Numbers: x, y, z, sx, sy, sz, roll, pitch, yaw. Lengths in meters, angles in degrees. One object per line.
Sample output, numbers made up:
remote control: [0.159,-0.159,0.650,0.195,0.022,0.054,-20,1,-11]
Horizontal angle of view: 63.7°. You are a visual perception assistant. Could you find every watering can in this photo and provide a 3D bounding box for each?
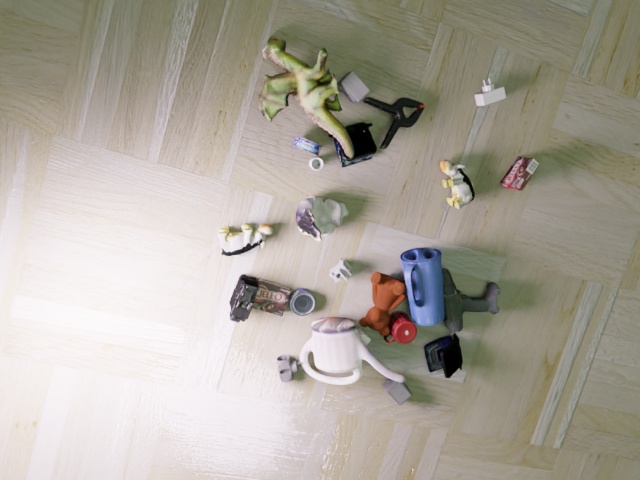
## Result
watering can: [0.095,0.355,1.644,0.347,0.105,0.223,-3,98,19]

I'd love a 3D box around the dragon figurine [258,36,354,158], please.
dragon figurine: [-0.059,-0.411,1.507,0.243,0.122,0.410,-16,90,-5]

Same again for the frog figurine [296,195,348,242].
frog figurine: [0.005,-0.081,1.608,0.162,0.121,0.137,-39,100,-40]
